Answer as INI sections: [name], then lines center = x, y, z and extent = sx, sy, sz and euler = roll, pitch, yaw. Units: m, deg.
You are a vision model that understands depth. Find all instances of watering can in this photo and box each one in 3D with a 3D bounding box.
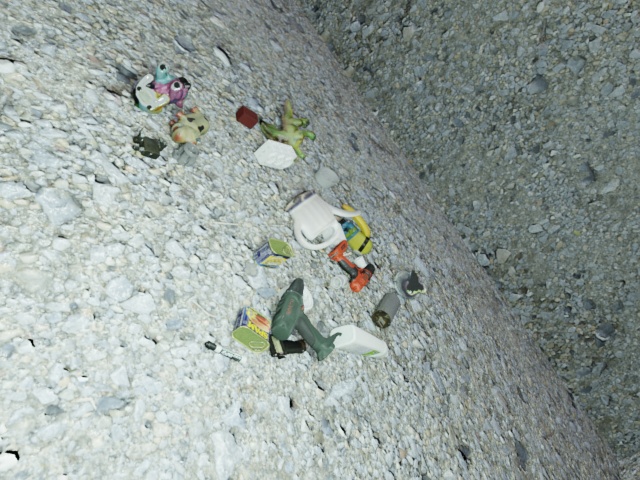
[watering can]
center = 0.006, -0.099, 1.971
extent = 0.353, 0.224, 0.102
euler = -37, 0, -42

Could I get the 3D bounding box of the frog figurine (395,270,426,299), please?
[frog figurine]
center = 0.390, 0.194, 2.291
extent = 0.137, 0.123, 0.159
euler = 39, -8, -8

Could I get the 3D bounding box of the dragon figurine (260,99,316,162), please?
[dragon figurine]
center = -0.159, -0.489, 2.256
extent = 0.242, 0.417, 0.120
euler = 5, -39, -46
